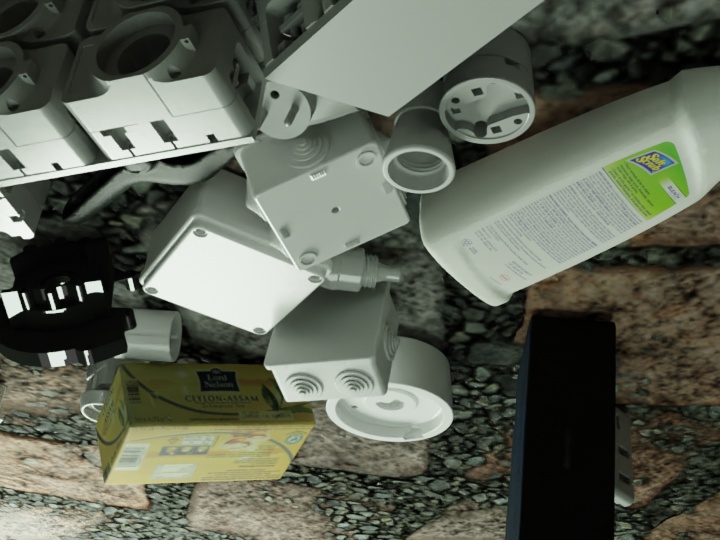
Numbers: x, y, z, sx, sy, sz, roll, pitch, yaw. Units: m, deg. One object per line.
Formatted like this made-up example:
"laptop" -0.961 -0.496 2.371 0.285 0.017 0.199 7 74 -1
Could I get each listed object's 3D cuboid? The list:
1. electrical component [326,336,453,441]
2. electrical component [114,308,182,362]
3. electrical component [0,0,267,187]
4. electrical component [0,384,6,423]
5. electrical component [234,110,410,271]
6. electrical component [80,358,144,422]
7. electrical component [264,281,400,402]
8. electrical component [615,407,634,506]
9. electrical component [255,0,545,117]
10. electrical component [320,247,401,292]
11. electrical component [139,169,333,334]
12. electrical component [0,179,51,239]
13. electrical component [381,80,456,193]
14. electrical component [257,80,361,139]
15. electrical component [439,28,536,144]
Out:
"electrical component" 0.027 0.097 0.925 0.108 0.060 0.108 4 146 3
"electrical component" -0.196 0.054 0.913 0.081 0.043 0.043 3 146 4
"electrical component" -0.148 -0.116 0.603 0.186 0.105 0.060 -7 143 19
"electrical component" -0.409 0.123 1.030 0.121 0.063 0.079 24 142 -25
"electrical component" -0.022 -0.054 0.698 0.100 0.048 0.099 -24 141 3
"electrical component" -0.229 0.107 0.985 0.048 0.055 0.066 27 141 -27
"electrical component" -0.019 0.055 0.841 0.100 0.099 0.048 -6 131 16
"electrical component" 0.209 0.164 0.969 0.050 0.089 0.056 -25 135 37
"electrical component" 0.025 -0.150 0.549 0.089 0.061 0.150 10 150 -40
"electrical component" 0.000 0.000 0.812 0.061 0.035 0.035 7 146 -6
"electrical component" -0.090 -0.012 0.789 0.109 0.056 0.109 22 142 -22
"electrical component" -0.256 -0.069 0.732 0.050 0.055 0.089 -4 144 15
"electrical component" 0.038 -0.085 0.654 0.044 0.065 0.044 5 146 3
"electrical component" -0.042 -0.102 0.631 0.077 0.079 0.043 -5 123 16
"electrical component" 0.075 -0.109 0.629 0.055 0.047 0.055 4 146 3
